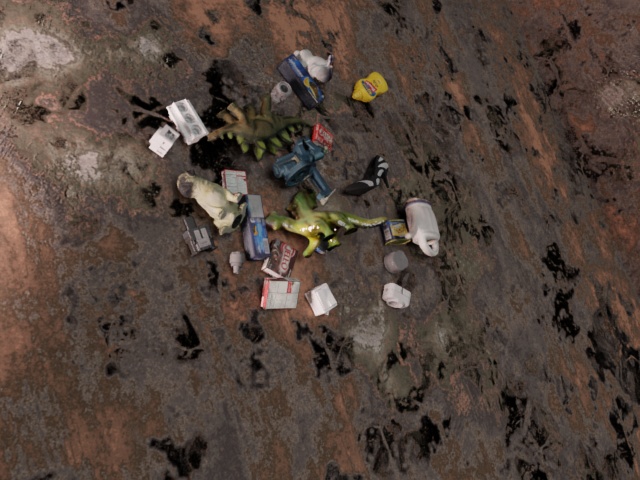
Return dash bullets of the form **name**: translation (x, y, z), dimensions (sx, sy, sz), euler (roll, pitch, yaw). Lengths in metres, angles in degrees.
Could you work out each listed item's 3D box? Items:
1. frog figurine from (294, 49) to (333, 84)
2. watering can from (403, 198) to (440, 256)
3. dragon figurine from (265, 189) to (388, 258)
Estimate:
- **frog figurine**: translation (-0.030, -0.656, 1.948), dimensions (0.159, 0.141, 0.120), euler (3, -40, 2)
- **watering can**: translation (0.371, -0.059, 1.919), dimensions (0.103, 0.228, 0.344), euler (-21, -23, 24)
- **dragon figurine**: translation (0.005, -0.085, 1.694), dimensions (0.414, 0.246, 0.119), euler (-19, -29, -30)
